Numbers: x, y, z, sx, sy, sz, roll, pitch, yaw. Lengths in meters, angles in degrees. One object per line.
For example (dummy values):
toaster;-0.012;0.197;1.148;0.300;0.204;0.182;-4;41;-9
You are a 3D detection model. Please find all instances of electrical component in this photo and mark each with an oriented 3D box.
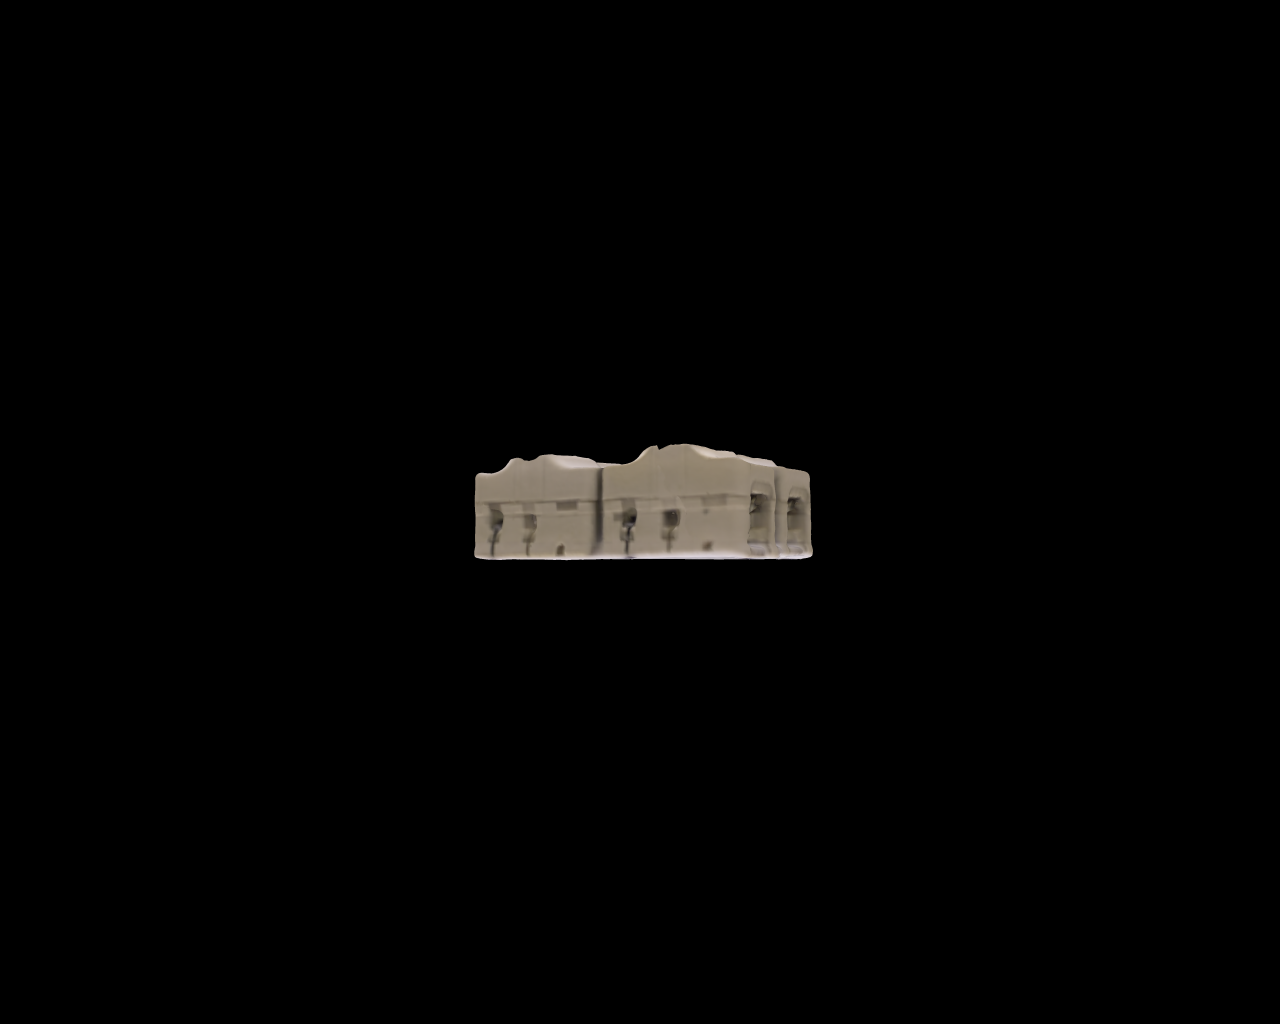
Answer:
electrical component;0.001;-0.003;0.650;0.186;0.060;0.105;-2;-3;31
